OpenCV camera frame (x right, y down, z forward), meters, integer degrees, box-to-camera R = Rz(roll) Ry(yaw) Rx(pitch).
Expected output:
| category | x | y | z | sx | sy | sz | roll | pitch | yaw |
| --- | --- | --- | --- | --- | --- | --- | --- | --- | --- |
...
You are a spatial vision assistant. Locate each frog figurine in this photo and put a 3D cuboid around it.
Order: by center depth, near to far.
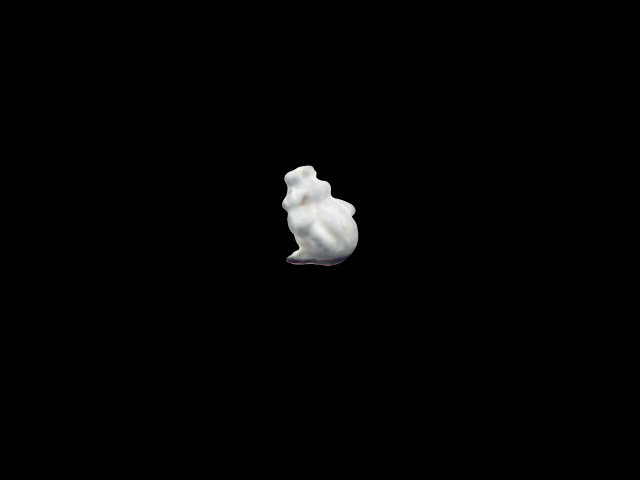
| category | x | y | z | sx | sy | sz | roll | pitch | yaw |
| --- | --- | --- | --- | --- | --- | --- | --- | --- | --- |
| frog figurine | 0.003 | -0.043 | 0.850 | 0.138 | 0.157 | 0.123 | -12 | 18 | -38 |
